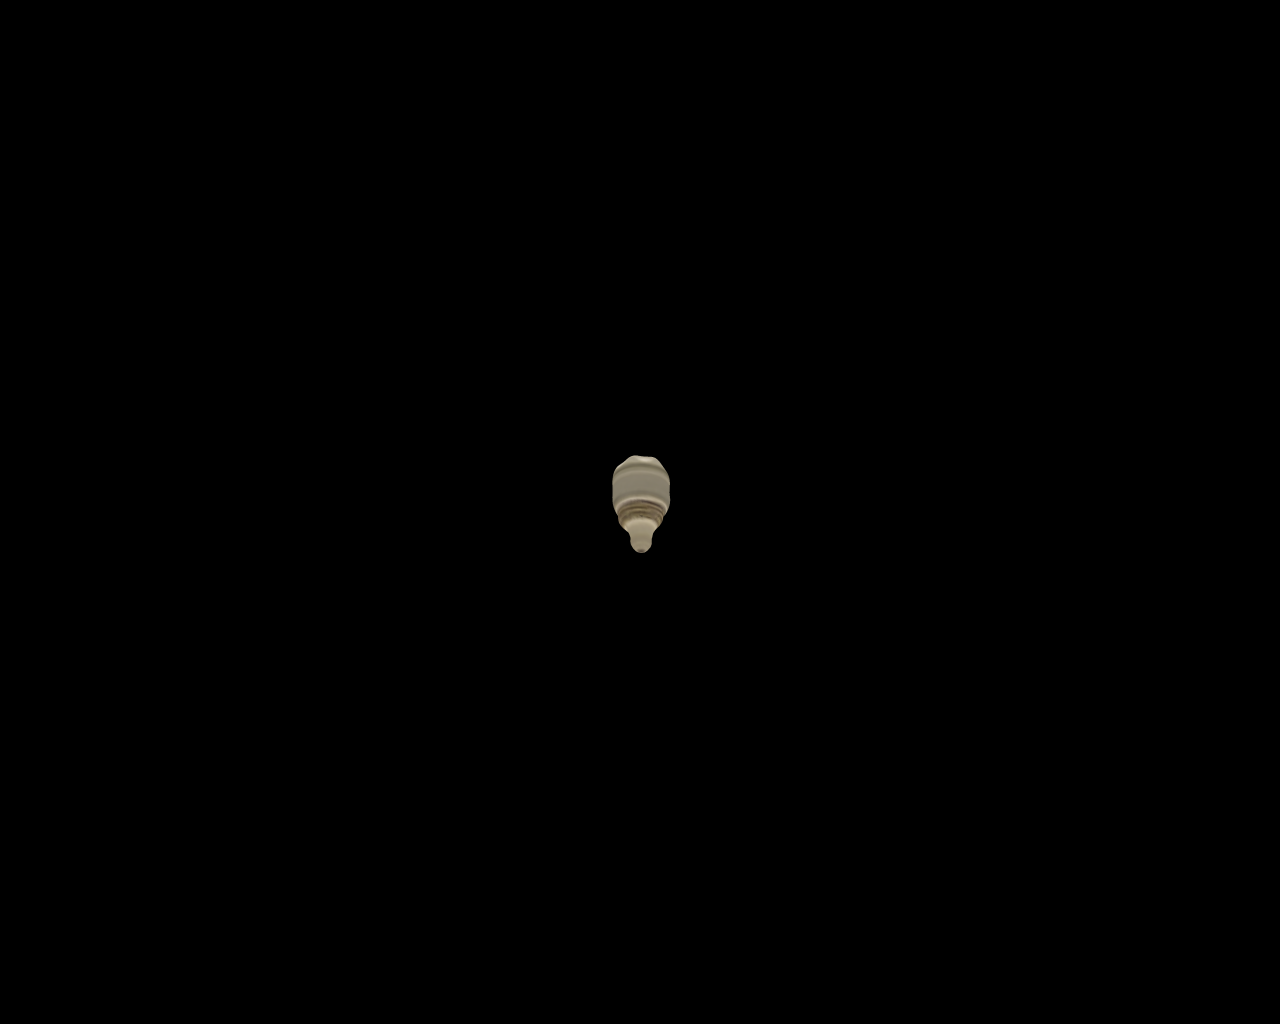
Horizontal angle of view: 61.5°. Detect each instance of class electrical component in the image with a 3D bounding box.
[{"bbox_3d":[0.001,-0.003,0.650,0.035,0.061,0.035,0,-31,0],"label":"electrical component"}]
